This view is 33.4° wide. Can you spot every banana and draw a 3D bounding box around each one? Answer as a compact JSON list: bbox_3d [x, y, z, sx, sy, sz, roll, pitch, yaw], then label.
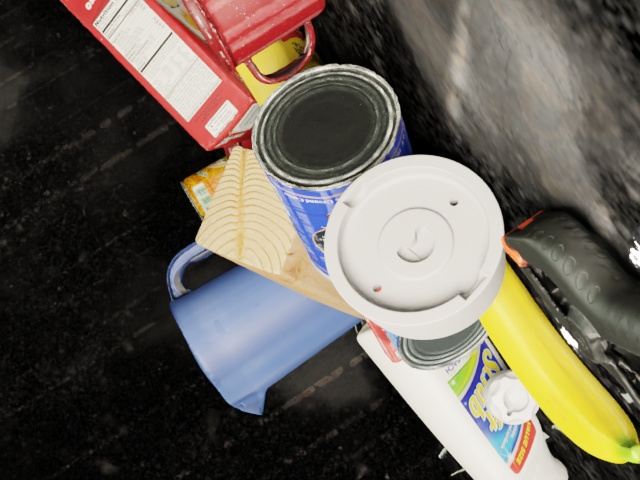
[{"bbox_3d":[0.141,0.068,0.668,0.198,0.037,0.070,54,159,33],"label":"banana"}]

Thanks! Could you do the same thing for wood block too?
[{"bbox_3d":[-0.007,0.001,0.943,0.090,0.091,0.205,19,175,30],"label":"wood block"}]

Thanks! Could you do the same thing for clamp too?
[{"bbox_3d":[0.138,0.046,0.480,0.171,0.039,0.120,-120,5,-61],"label":"clamp"}]

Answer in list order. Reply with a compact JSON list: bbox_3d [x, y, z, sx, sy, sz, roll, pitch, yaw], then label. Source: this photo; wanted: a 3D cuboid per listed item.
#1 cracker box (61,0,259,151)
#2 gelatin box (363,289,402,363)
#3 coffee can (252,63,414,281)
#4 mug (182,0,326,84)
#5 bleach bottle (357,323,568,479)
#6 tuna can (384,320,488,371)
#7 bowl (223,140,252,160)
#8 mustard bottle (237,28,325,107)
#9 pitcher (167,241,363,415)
[{"bbox_3d":[-0.122,-0.182,0.956,0.214,0.072,0.164,45,-158,5],"label":"cracker box"},{"bbox_3d":[0.077,0.045,0.861,0.073,0.089,0.030,59,176,-23],"label":"gelatin box"},{"bbox_3d":[0.021,-0.042,0.761,0.103,0.103,0.140,55,176,34],"label":"coffee can"},{"bbox_3d":[-0.044,-0.164,0.740,0.117,0.081,0.093,59,176,-24],"label":"mug"},{"bbox_3d":[0.145,0.150,0.944,0.251,0.102,0.068,51,141,-5],"label":"bleach bottle"},{"bbox_3d":[0.090,0.056,0.802,0.034,0.086,0.086,56,177,44],"label":"tuna can"},{"bbox_3d":[-0.077,-0.131,1.114,0.162,0.055,0.162,163,90,-81],"label":"bowl"},{"bbox_3d":[-0.043,-0.158,0.872,0.096,0.058,0.192,2,-130,-57],"label":"mustard bottle"},{"bbox_3d":[-0.031,0.051,1.113,0.145,0.243,0.149,53,174,50],"label":"pitcher"}]
